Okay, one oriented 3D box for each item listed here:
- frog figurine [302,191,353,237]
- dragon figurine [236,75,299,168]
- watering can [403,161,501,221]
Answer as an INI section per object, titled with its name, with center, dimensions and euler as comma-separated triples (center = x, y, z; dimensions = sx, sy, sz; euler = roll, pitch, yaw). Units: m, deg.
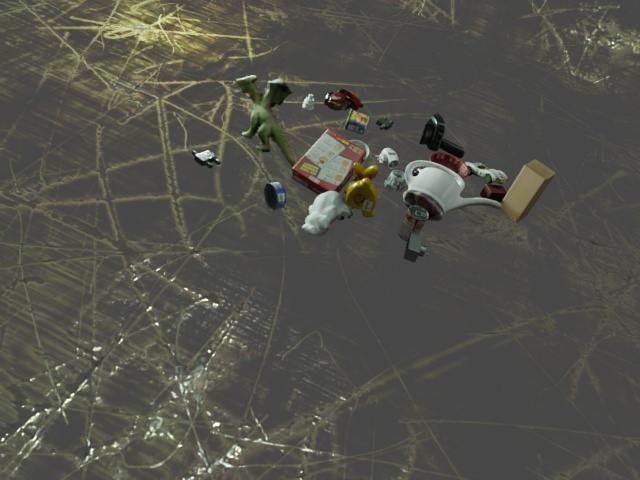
[frog figurine]
center = 0.005, -0.079, 1.570
dimensions = 0.161, 0.121, 0.138
euler = -22, 21, -26
[dragon figurine]
center = -0.166, -0.446, 1.817
dimensions = 0.123, 0.237, 0.415
euler = -20, 52, -42
[watering can]
center = 0.434, -0.151, 1.773
dimensions = 0.350, 0.101, 0.228
euler = 33, 60, 16
